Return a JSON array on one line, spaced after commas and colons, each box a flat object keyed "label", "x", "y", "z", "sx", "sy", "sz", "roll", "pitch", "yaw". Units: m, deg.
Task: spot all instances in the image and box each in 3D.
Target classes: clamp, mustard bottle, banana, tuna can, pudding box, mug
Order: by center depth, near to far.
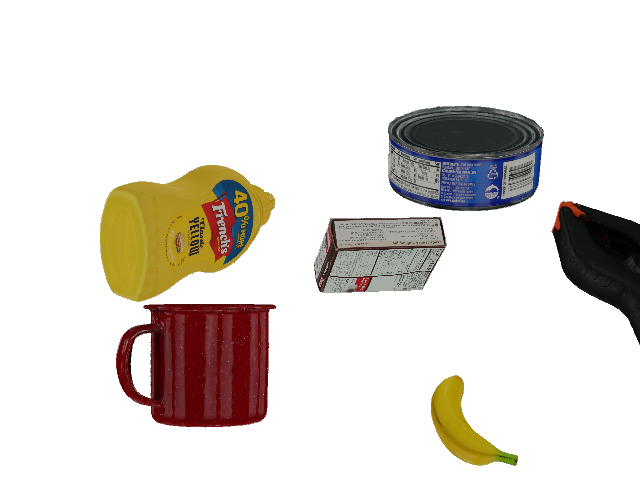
[{"label": "tuna can", "x": 0.080, "y": -0.047, "z": 0.598, "sx": 0.086, "sy": 0.034, "sz": 0.086, "roll": -1, "pitch": 24, "yaw": 0}, {"label": "clamp", "x": 0.232, "y": 0.029, "z": 0.729, "sx": 0.120, "sy": 0.039, "sz": 0.172, "roll": -7, "pitch": 43, "yaw": -29}, {"label": "mug", "x": -0.087, "y": 0.085, "z": 0.741, "sx": 0.117, "sy": 0.081, "sz": 0.093, "roll": 2, "pitch": -3, "yaw": -39}, {"label": "mustard bottle", "x": -0.106, "y": -0.016, "z": 0.943, "sx": 0.058, "sy": 0.096, "sz": 0.191, "roll": 14, "pitch": 21, "yaw": 34}, {"label": "pudding box", "x": 0.057, "y": 0.014, "z": 1.042, "sx": 0.113, "sy": 0.039, "sz": 0.090, "roll": -3, "pitch": -31, "yaw": -13}, {"label": "banana", "x": 0.167, "y": 0.217, "z": 1.280, "sx": 0.069, "sy": 0.037, "sz": 0.198, "roll": 10, "pitch": 20, "yaw": -17}]
